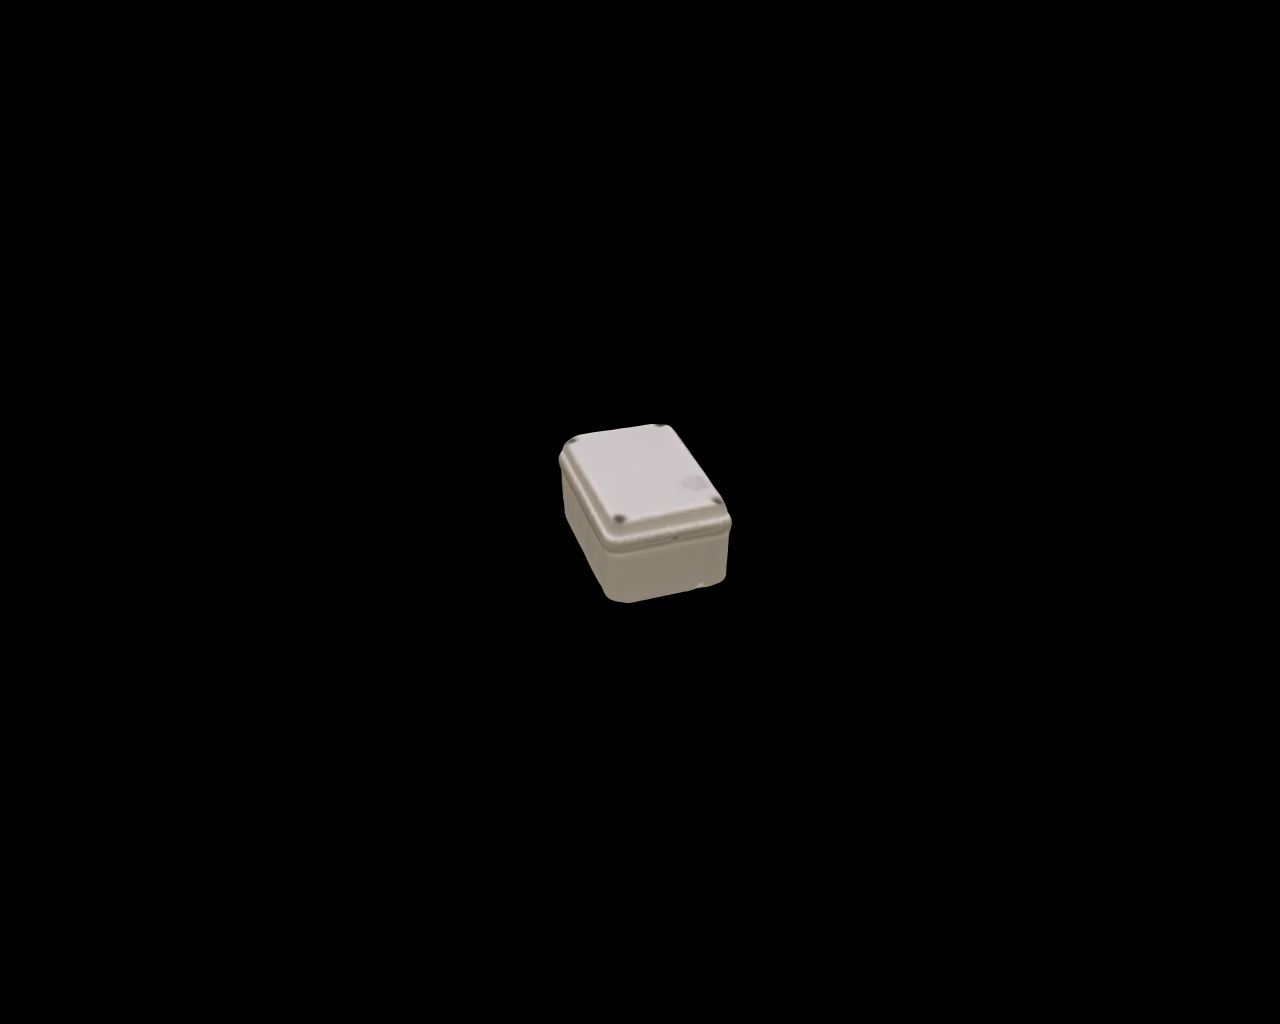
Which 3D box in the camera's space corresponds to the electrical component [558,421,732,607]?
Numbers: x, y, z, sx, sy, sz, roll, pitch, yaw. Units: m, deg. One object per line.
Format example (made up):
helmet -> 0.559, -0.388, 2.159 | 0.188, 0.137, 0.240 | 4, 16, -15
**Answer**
electrical component -> 0.001, -0.003, 0.650 | 0.078, 0.057, 0.113 | -10, 35, -15
